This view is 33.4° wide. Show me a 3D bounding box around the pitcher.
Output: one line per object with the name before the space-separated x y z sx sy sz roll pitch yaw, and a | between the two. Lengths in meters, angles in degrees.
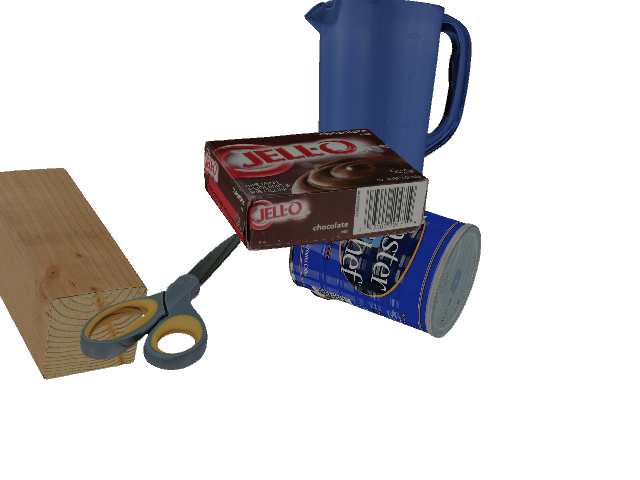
pitcher | 0.068 -0.137 1.147 0.149 0.243 0.144 7 9 24

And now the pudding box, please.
pudding box | -0.005 -0.033 0.642 0.113 0.039 0.090 -5 28 -21

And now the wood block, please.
wood block | -0.250 0.024 1.005 0.090 0.091 0.206 -7 38 -33

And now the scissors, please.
scissors | -0.091 0.045 0.800 0.096 0.016 0.201 21 33 30

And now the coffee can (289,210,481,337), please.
coffee can | 0.058 0.015 0.945 0.140 0.103 0.102 19 8 23

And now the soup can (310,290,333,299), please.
soup can | 0.018 0.011 1.250 0.068 0.102 0.068 -1 29 0
